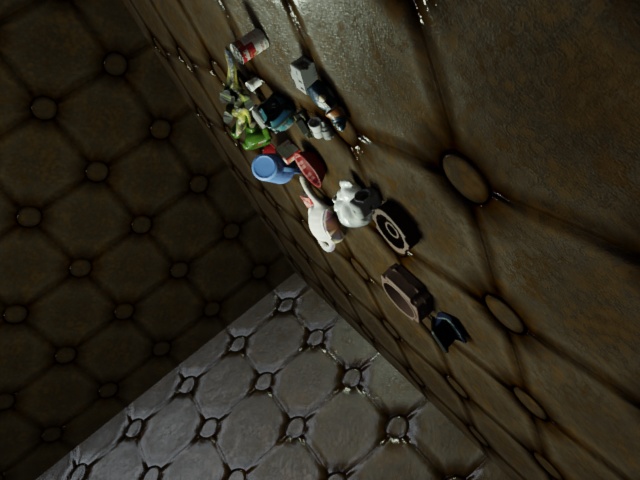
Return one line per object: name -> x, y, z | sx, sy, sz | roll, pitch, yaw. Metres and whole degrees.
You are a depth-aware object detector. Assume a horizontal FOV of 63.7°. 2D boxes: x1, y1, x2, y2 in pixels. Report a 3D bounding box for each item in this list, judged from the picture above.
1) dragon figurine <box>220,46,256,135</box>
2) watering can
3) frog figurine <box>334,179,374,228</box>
dragon figurine -> -0.325, -0.575, 1.975 | 0.248, 0.122, 0.400 | -107, 13, -50
watering can -> 0.007, -0.109, 2.170 | 0.224, 0.105, 0.345 | 3, 113, 62
frog figurine -> 0.114, -0.123, 1.716 | 0.137, 0.125, 0.156 | 8, 136, 24
